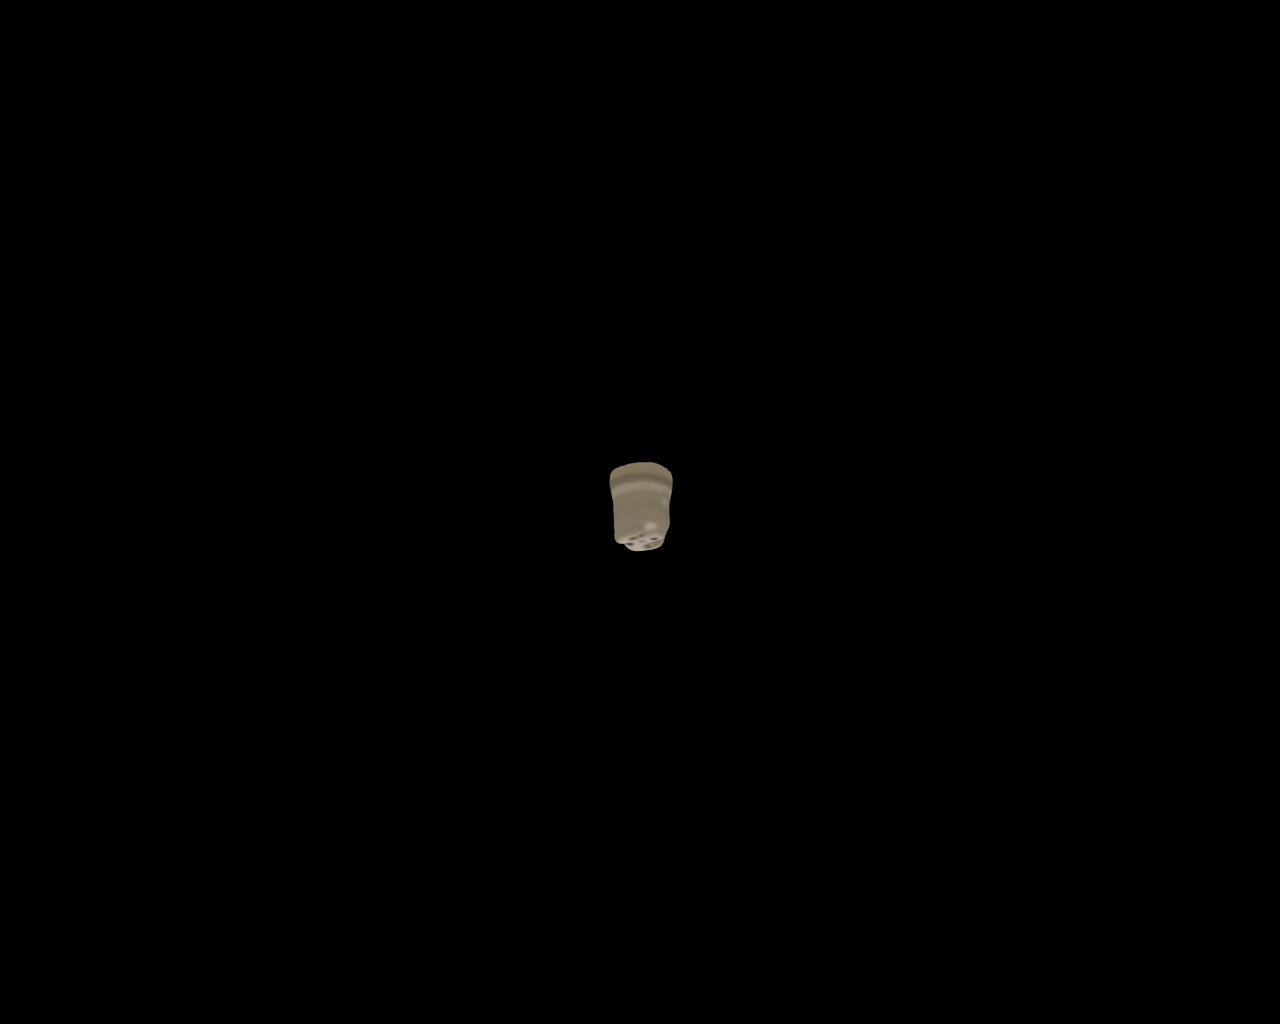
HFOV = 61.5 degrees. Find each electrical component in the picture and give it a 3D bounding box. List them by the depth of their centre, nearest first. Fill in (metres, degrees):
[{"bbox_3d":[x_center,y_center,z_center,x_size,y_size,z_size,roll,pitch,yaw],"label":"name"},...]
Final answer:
[{"bbox_3d":[0.001,-0.003,0.650,0.040,0.046,0.040,0,-20,0],"label":"electrical component"}]
